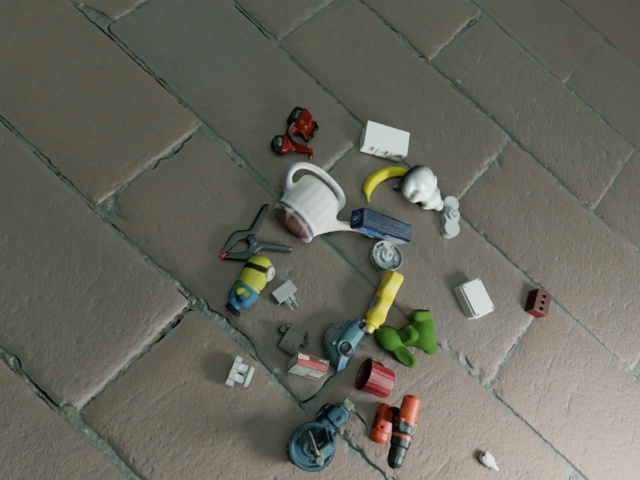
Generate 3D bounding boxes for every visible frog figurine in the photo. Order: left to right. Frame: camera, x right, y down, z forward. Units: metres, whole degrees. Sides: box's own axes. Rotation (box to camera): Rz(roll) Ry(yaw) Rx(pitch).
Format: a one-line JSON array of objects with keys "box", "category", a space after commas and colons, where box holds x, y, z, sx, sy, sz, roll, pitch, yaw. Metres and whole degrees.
[{"box": [0.339, -0.161, 1.677, 0.161, 0.120, 0.139, 44, 47, 14], "category": "frog figurine"}]

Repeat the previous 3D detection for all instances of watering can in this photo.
[{"box": [0.005, -0.079, 1.567, 0.346, 0.103, 0.228, 47, 64, -5], "category": "watering can"}]
